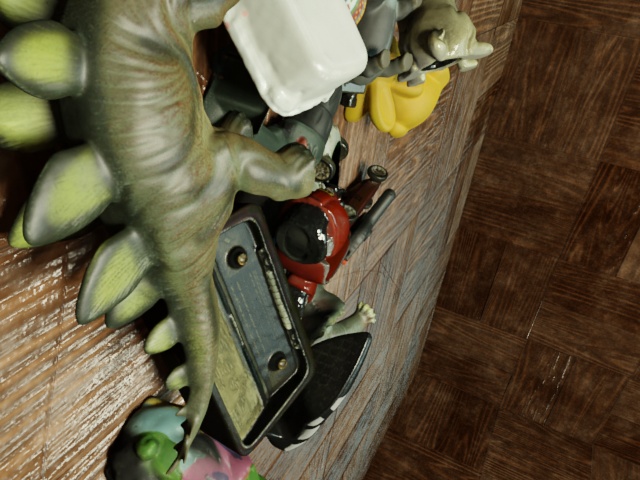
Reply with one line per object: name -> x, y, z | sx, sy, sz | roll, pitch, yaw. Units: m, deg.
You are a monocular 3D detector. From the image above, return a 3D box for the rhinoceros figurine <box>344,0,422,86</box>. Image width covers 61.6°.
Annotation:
rhinoceros figurine -> 0.057, -0.281, 0.635 | 0.073, 0.112, 0.190 | -16, 111, -47

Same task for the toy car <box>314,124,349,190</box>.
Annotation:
toy car -> 0.003, -0.073, 0.783 | 0.073, 0.056, 0.201 | -60, 160, -46

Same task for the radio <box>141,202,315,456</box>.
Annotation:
radio -> -0.090, 0.081, 0.530 | 0.131, 0.073, 0.229 | -40, 126, -39

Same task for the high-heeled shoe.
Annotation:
high-heeled shoe -> 0.007, 0.216, 0.756 | 0.249, 0.086, 0.145 | -42, 150, 17

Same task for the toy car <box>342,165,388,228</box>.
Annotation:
toy car -> 0.058, -0.062, 0.941 | 0.202, 0.053, 0.089 | -53, 170, -42

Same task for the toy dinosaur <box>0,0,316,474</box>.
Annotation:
toy dinosaur -> -0.110, -0.048, 0.366 | 0.198, 0.105, 0.470 | -28, 119, -34

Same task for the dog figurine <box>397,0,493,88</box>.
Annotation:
dog figurine -> 0.138, -0.313, 0.698 | 0.172, 0.121, 0.190 | -79, 155, -83

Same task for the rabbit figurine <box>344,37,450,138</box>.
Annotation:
rabbit figurine -> 0.101, -0.247, 0.835 | 0.162, 0.122, 0.173 | -58, 145, -6

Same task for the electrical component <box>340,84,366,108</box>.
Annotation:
electrical component -> 0.036, -0.229, 0.743 | 0.078, 0.045, 0.102 | -13, 123, -33

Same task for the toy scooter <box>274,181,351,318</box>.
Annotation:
toy scooter -> -0.001, -0.002, 0.628 | 0.135, 0.075, 0.183 | -52, 162, -40

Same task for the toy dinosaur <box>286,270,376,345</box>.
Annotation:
toy dinosaur -> -0.039, 0.192, 0.850 | 0.192, 0.131, 0.404 | -16, 133, -47

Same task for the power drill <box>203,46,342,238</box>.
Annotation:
power drill -> -0.051, -0.119, 0.576 | 0.232, 0.086, 0.207 | -65, 168, -6

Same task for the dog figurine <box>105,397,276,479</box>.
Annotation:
dog figurine -> -0.102, 0.273, 0.591 | 0.191, 0.219, 0.108 | 84, 28, -52
